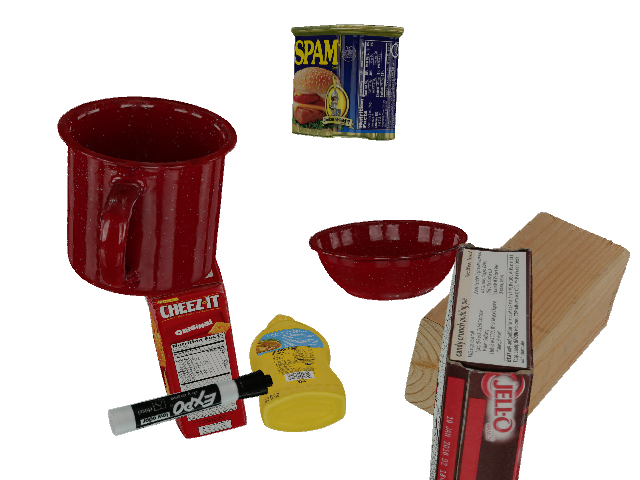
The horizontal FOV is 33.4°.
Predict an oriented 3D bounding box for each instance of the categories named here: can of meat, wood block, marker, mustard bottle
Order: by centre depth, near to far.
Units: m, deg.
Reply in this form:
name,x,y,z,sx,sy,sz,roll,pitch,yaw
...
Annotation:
name,x,y,z,sx,sy,sz,roll,pitch,yaw
marker,-0.092,0.116,0.769,0.121,0.020,0.020,-13,4,-20
can of meat,0.018,-0.122,0.823,0.057,0.084,0.102,-3,10,-29
wood block,0.167,0.068,0.891,0.091,0.090,0.205,27,40,26
mustard bottle,-0.034,0.145,1.261,0.096,0.058,0.192,-7,30,-8

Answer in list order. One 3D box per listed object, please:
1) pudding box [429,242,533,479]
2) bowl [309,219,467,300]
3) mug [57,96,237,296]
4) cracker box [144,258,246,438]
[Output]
name,x,y,z,sx,sy,sz,roll,pitch,yaw
pudding box,0.071,0.064,0.470,0.039,0.090,0.113,6,26,6
bowl,0.070,0.022,1.087,0.162,0.055,0.162,-3,13,1
mug,-0.095,-0.018,0.566,0.093,0.081,0.117,7,28,-1
cracker box,-0.130,0.060,1.008,0.072,0.164,0.214,-14,-43,-9
